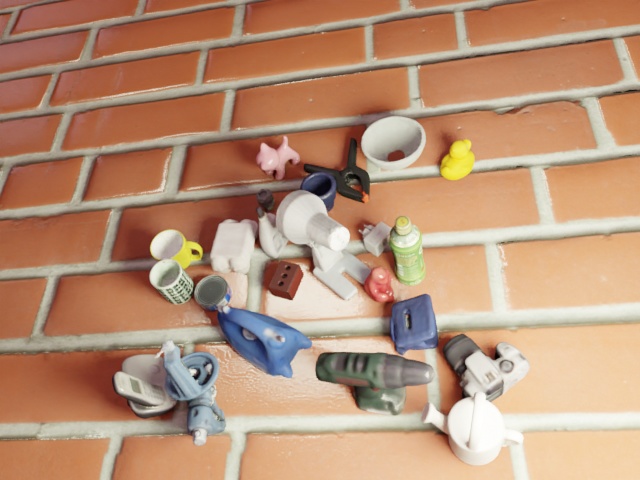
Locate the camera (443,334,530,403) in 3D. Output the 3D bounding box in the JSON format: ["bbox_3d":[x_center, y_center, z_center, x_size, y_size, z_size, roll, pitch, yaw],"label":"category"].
[{"bbox_3d":[0.322,0.244,1.147,0.143,0.101,0.136,-32,56,-8],"label":"camera"}]

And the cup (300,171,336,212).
[{"bbox_3d":[-0.001,-0.101,1.449,0.091,0.095,0.118,12,62,21],"label":"cup"}]

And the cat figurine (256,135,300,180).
[{"bbox_3d":[-0.122,-0.226,1.544,0.067,0.118,0.128,29,69,28],"label":"cat figurine"}]

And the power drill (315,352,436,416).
[{"bbox_3d":[0.113,0.274,1.114,0.229,0.209,0.075,3,59,16],"label":"power drill"}]

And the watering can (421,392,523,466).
[{"bbox_3d":[0.275,0.340,1.041,0.172,0.194,0.101,-11,56,7],"label":"watering can"}]

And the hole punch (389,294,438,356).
[{"bbox_3d":[0.198,0.180,1.224,0.101,0.091,0.108,-8,57,9],"label":"hole punch"}]

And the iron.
[{"bbox_3d":[-0.153,0.197,1.268,0.257,0.142,0.119,23,66,25],"label":"iron"}]

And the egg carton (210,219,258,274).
[{"bbox_3d":[-0.215,0.015,1.442,0.107,0.069,0.150,0,58,14],"label":"egg carton"}]

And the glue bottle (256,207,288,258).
[{"bbox_3d":[-0.123,-0.028,1.385,0.037,0.173,0.078,21,65,25],"label":"glue bottle"}]

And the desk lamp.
[{"bbox_3d":[0.012,0.005,1.306,0.118,0.214,0.202,-44,59,-15],"label":"desk lamp"}]

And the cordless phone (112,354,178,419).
[{"bbox_3d":[-0.392,0.299,1.235,0.094,0.185,0.147,-29,56,-5],"label":"cordless phone"}]

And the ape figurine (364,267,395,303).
[{"bbox_3d":[0.134,0.094,1.293,0.076,0.092,0.078,21,65,25],"label":"ape figurine"}]

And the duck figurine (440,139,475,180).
[{"bbox_3d":[0.344,-0.209,1.438,0.105,0.086,0.077,-44,59,-15],"label":"duck figurine"}]

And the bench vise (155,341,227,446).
[{"bbox_3d":[-0.256,0.302,1.178,0.121,0.220,0.207,-32,56,-7],"label":"bench vise"}]

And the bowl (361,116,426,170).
[{"bbox_3d":[0.194,-0.241,1.502,0.167,0.075,0.167,-6,57,10],"label":"bowl"}]
